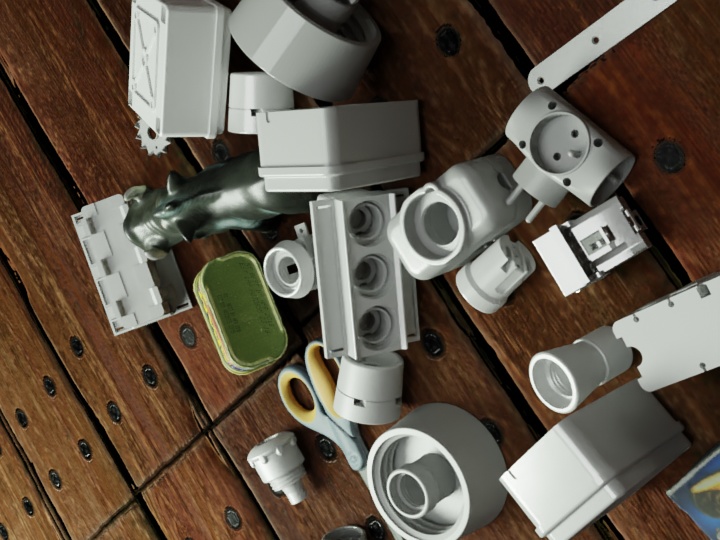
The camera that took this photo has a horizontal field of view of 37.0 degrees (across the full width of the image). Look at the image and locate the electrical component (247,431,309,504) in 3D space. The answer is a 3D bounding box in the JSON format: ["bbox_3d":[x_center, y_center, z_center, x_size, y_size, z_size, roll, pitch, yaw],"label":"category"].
[{"bbox_3d":[-0.068,0.179,0.965,0.048,0.048,0.062,-28,91,41],"label":"electrical component"}]

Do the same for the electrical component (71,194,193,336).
[{"bbox_3d":[-0.217,-0.008,1.010,0.079,0.063,0.121,-20,90,0],"label":"electrical component"}]

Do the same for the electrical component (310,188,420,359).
[{"bbox_3d":[0.000,0.000,0.836,0.063,0.079,0.121,-156,58,-66],"label":"electrical component"}]

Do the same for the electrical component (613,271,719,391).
[{"bbox_3d":[0.216,0.033,0.676,0.089,0.056,0.050,-31,83,41],"label":"electrical component"}]

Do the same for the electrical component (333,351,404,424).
[{"bbox_3d":[0.008,0.092,0.868,0.055,0.055,0.047,18,110,35],"label":"electrical component"}]

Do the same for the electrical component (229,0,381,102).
[{"bbox_3d":[-0.035,-0.181,0.790,0.108,0.108,0.060,48,122,18],"label":"electrical component"}]

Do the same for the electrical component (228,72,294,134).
[{"bbox_3d":[-0.080,-0.136,0.874,0.055,0.055,0.047,10,106,38],"label":"electrical component"}]

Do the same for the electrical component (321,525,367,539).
[{"bbox_3d":[-0.010,0.253,0.941,0.040,0.040,0.046,0,109,40],"label":"electrical component"}]

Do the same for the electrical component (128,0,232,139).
[{"bbox_3d":[-0.153,-0.175,0.895,0.109,0.056,0.108,42,130,55],"label":"electrical component"}]

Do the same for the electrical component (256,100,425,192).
[{"bbox_3d":[-0.013,-0.092,0.792,0.078,0.113,0.057,3,102,39],"label":"electrical component"}]

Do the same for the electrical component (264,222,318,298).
[{"bbox_3d":[-0.045,-0.004,0.882,0.048,0.055,0.066,-17,92,42],"label":"electrical component"}]

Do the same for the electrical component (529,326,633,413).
[{"bbox_3d":[0.153,0.064,0.730,0.044,0.065,0.044,35,137,41],"label":"electrical component"}]

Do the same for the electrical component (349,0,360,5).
[{"bbox_3d":[0.048,-0.277,0.721,0.186,0.060,0.105,-33,81,41],"label":"electrical component"}]

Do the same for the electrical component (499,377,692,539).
[{"bbox_3d":[0.158,0.127,0.714,0.057,0.113,0.078,52,129,19],"label":"electrical component"}]

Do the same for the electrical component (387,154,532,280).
[{"bbox_3d":[0.068,-0.037,0.776,0.095,0.059,0.053,-40,77,40],"label":"electrical component"}]

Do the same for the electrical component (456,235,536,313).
[{"bbox_3d":[0.099,0.002,0.776,0.040,0.040,0.046,53,124,15],"label":"electrical component"}]

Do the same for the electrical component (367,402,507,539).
[{"bbox_3d":[0.055,0.165,0.846,0.108,0.060,0.108,13,111,37],"label":"electrical component"}]

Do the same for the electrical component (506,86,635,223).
[{"bbox_3d":[0.129,-0.069,0.719,0.077,0.044,0.079,44,111,21],"label":"electrical component"}]

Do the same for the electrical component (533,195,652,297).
[{"bbox_3d":[0.155,-0.017,0.704,0.064,0.081,0.042,-31,82,18],"label":"electrical component"}]
